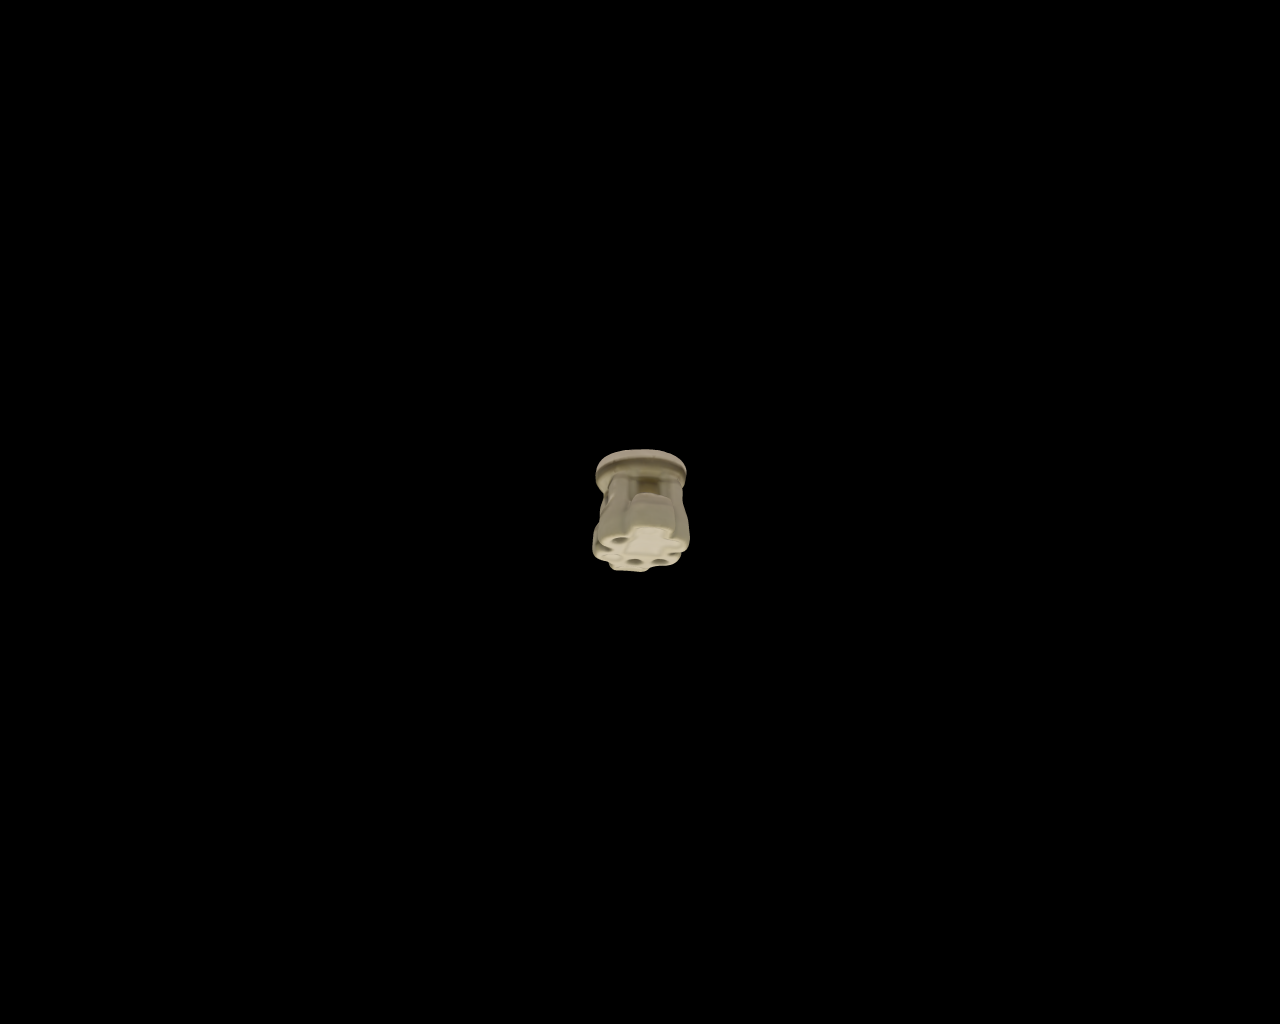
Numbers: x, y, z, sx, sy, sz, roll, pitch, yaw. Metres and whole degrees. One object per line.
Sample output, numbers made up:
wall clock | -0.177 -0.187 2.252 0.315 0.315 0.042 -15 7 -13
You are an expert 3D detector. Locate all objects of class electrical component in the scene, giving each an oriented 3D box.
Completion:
electrical component | 0.001 -0.003 0.650 0.058 0.057 0.078 5 -24 -10
